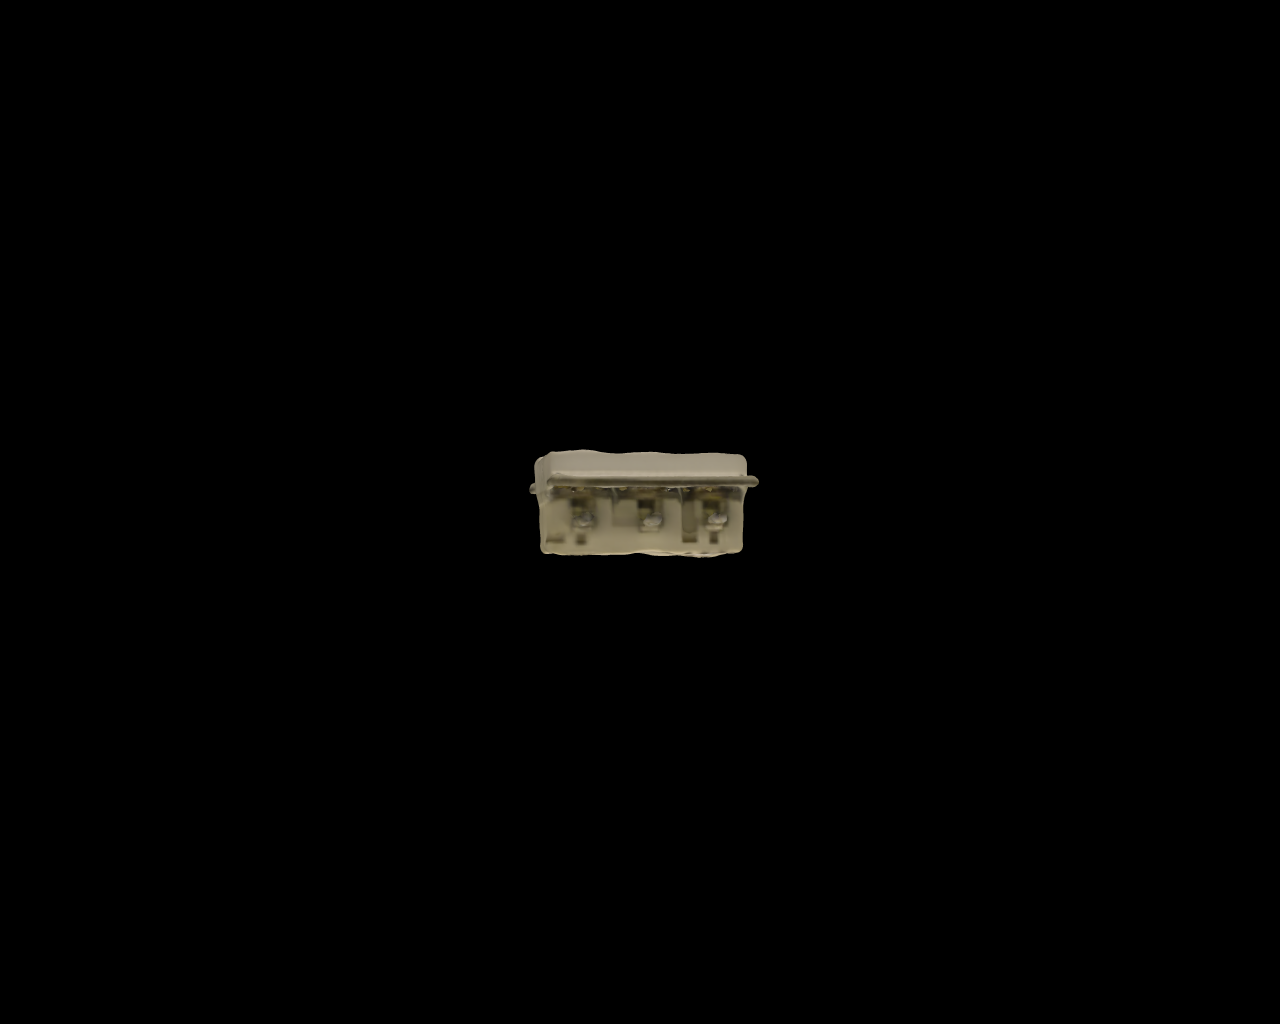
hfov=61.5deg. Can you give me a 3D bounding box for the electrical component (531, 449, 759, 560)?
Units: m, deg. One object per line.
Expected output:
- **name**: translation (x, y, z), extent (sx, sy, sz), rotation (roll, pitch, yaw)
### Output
- **electrical component**: translation (0.001, -0.003, 0.650), extent (0.121, 0.063, 0.078), rotation (1, -4, -15)
